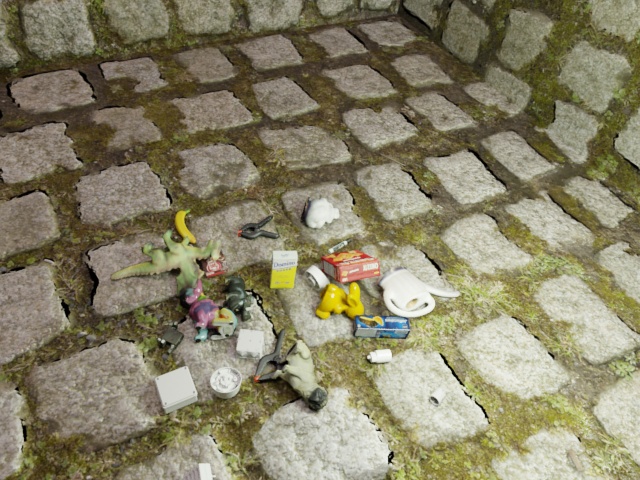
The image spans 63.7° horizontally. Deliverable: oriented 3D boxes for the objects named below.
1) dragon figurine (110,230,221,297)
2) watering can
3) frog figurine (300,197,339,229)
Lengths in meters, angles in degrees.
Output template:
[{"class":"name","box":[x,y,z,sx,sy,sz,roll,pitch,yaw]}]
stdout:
[{"class":"dragon figurine","box":[-0.557,0.106,1.943,0.413,0.119,0.246,-36,64,-14]},{"class":"watering can","box":[0.368,0.194,2.002,0.350,0.101,0.228,-12,48,-35]},{"class":"frog figurine","box":[0.007,-0.112,2.222,0.159,0.122,0.139,15,79,-7]}]
